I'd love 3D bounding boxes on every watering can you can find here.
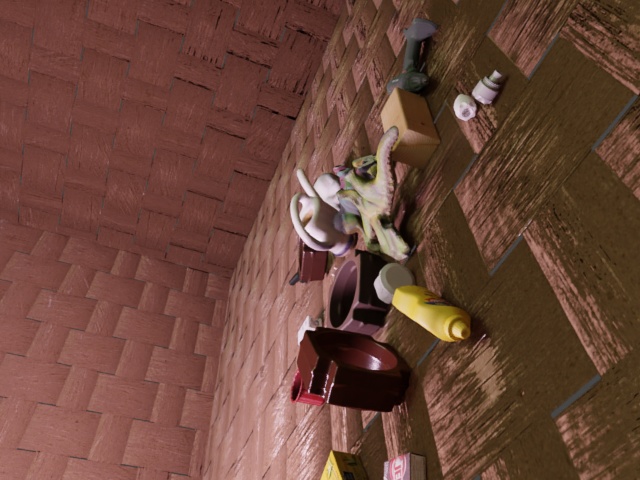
[{"bbox_3d":[0.005,-0.079,1.565,0.102,0.222,0.356,-42,28,28],"label":"watering can"}]

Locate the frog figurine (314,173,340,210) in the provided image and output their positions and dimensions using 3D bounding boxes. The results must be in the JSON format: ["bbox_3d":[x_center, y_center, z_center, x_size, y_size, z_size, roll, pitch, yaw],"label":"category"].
[{"bbox_3d":[0.030,-0.143,1.726,0.135,0.121,0.163,-30,30,41],"label":"frog figurine"}]

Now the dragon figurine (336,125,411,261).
[{"bbox_3d":[0.153,-0.073,1.180,0.245,0.123,0.405,63,165,10],"label":"dragon figurine"}]
